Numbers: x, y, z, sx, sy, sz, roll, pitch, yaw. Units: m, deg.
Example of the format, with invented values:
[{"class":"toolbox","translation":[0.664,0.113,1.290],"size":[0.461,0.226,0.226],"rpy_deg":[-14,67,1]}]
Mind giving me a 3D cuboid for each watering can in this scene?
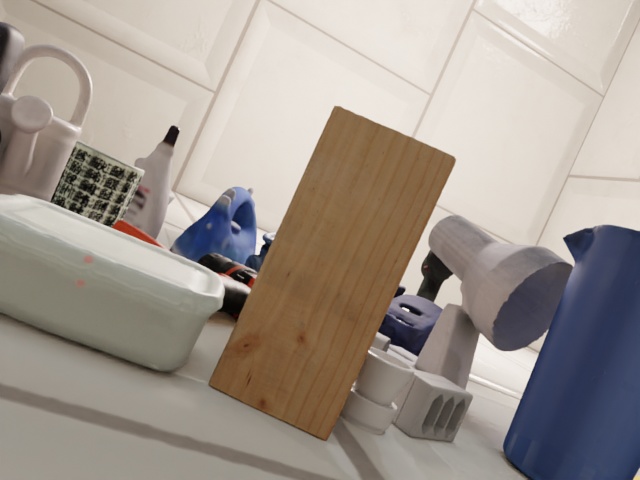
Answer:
[{"class":"watering can","translation":[-0.330,-0.131,0.665],"size":[0.172,0.194,0.101],"rpy_deg":[25,1,44]}]

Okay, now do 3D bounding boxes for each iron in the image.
[{"class":"iron","translation":[-0.146,-0.023,0.871],"size":[0.118,0.141,0.258],"rpy_deg":[24,1,-1]}]

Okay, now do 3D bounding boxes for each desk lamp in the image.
[{"class":"desk lamp","translation":[0.166,0.083,0.678],"size":[0.118,0.213,0.202],"rpy_deg":[23,1,-41]}]

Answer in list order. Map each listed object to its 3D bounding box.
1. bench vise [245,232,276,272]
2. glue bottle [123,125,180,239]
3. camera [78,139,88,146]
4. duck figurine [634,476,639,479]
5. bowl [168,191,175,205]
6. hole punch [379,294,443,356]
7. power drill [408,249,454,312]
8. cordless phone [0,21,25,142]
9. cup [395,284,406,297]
[{"class":"bench vise","translation":[0.000,-0.001,0.910],"size":[0.121,0.220,0.208],"rpy_deg":[25,1,42]},{"class":"glue bottle","translation":[-0.236,-0.079,0.794],"size":[0.078,0.173,0.037],"rpy_deg":[25,1,13]},{"class":"camera","translation":[-0.365,-0.099,0.845],"size":[0.142,0.101,0.137],"rpy_deg":[25,1,34]},{"class":"duck figurine","translation":[0.353,0.240,0.554],"size":[0.104,0.086,0.078],"rpy_deg":[25,1,14]},{"class":"bowl","translation":[-0.350,-0.082,1.019],"size":[0.167,0.075,0.167],"rpy_deg":[24,1,0]},{"class":"hole punch","translation":[0.146,0.135,0.938],"size":[0.108,0.091,0.101],"rpy_deg":[25,1,40]},{"class":"power drill","translation":[0.218,0.100,1.128],"size":[0.075,0.208,0.230],"rpy_deg":[24,1,5]},{"class":"cordless phone","translation":[-0.355,-0.135,0.542],"size":[0.094,0.185,0.147],"rpy_deg":[24,1,-9]},{"class":"cup","translation":[0.084,0.103,1.028],"size":[0.118,0.095,0.091],"rpy_deg":[24,1,-2]}]
